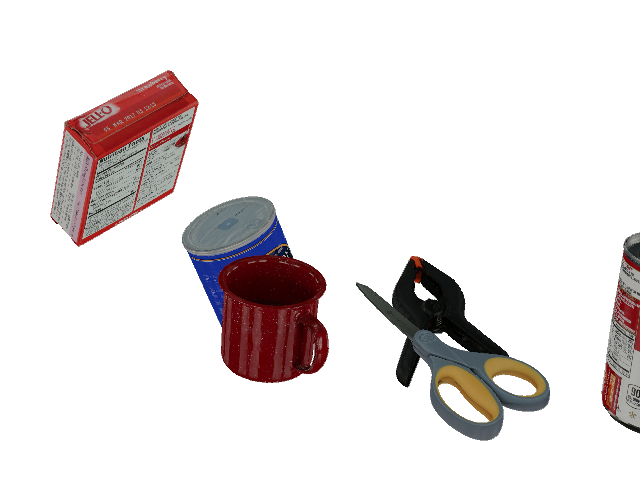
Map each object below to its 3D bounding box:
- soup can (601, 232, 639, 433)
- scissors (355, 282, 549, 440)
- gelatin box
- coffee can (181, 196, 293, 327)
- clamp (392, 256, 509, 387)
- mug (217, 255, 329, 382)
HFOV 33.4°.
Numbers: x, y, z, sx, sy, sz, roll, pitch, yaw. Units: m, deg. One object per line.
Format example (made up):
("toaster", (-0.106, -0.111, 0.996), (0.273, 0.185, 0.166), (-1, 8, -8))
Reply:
("soup can", (0.199, 0.053, 0.606), (0.068, 0.102, 0.068), (2, 22, -1))
("scissors", (0.101, 0.081, 0.812), (0.096, 0.016, 0.202), (-6, 31, -14))
("gelatin box", (-0.111, -0.046, 0.598), (0.073, 0.030, 0.089), (-35, -17, -34))
("coffee can", (-0.075, 0.039, 1.139), (0.103, 0.140, 0.103), (-16, 29, 9))
("clamp", (0.133, 0.086, 1.142), (0.120, 0.171, 0.039), (4, -44, -9))
("mug", (-0.036, 0.074, 0.923), (0.117, 0.081, 0.093), (28, 34, 37))
